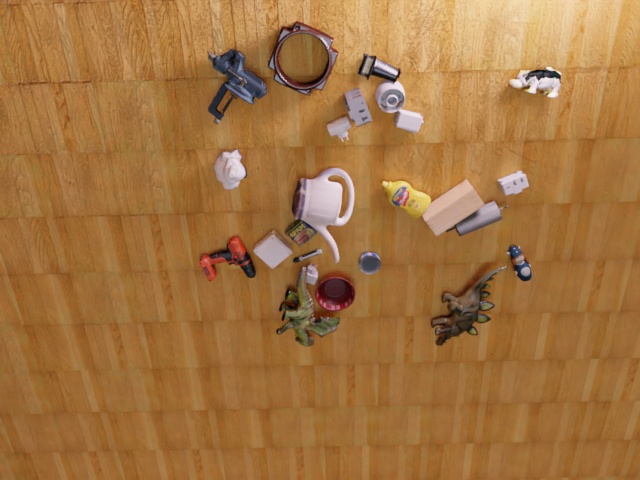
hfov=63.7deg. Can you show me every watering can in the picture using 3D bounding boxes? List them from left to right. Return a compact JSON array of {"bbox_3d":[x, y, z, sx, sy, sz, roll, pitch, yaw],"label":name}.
[{"bbox_3d":[0.006,-0.095,1.881,0.224,0.104,0.346,8,96,-9],"label":"watering can"}]

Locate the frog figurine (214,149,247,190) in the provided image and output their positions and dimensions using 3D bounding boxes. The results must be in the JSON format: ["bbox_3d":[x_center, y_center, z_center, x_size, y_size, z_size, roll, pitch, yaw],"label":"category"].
[{"bbox_3d":[-0.318,-0.238,1.803,0.123,0.162,0.135,6,116,-1],"label":"frog figurine"}]

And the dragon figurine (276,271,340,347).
[{"bbox_3d":[-0.035,0.298,2.072,0.242,0.125,0.401,18,128,-12],"label":"dragon figurine"}]
